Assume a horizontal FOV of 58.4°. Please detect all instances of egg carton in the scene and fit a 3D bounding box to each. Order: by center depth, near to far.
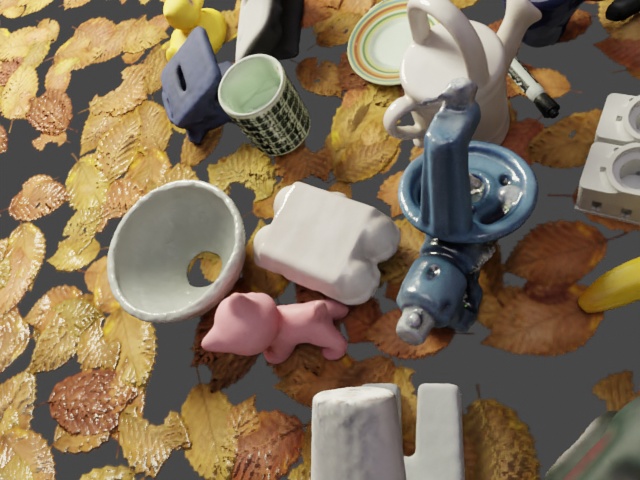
[{"bbox_3d":[0.006,0.002,0.603,0.150,0.069,0.107,20,76,26],"label":"egg carton"}]

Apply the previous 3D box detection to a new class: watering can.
[{"bbox_3d":[0.134,-0.170,0.558,0.100,0.194,0.173,29,80,28],"label":"watering can"}]

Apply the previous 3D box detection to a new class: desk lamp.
[{"bbox_3d":[0.044,0.196,0.426,0.117,0.214,0.203,-5,67,18],"label":"desk lamp"}]

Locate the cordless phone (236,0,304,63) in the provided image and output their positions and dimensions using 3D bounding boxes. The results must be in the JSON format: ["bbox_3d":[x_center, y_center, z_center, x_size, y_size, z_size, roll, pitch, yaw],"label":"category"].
[{"bbox_3d":[-0.093,-0.318,0.706,0.094,0.185,0.147,-8,66,17],"label":"cordless phone"}]

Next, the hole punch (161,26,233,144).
[{"bbox_3d":[-0.159,-0.197,0.733,0.101,0.091,0.108,-26,62,8],"label":"hole punch"}]

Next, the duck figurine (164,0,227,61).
[{"bbox_3d":[-0.183,-0.294,0.785,0.077,0.086,0.105,25,79,27],"label":"duck figurine"}]

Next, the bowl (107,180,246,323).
[{"bbox_3d":[-0.149,0.021,0.648,0.167,0.075,0.167,-7,66,17],"label":"bowl"}]

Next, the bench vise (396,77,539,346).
[{"bbox_3d":[0.121,-0.017,0.484,0.121,0.220,0.207,-1,68,20],"label":"bench vise"}]

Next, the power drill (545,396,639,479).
[{"bbox_3d":[0.212,0.156,0.385,0.230,0.209,0.075,-46,61,-3],"label":"power drill"}]

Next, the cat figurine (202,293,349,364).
[{"bbox_3d":[-0.046,0.080,0.561,0.127,0.118,0.067,-11,65,15],"label":"cat figurine"}]

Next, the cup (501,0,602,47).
[{"bbox_3d":[0.250,-0.252,0.607,0.117,0.095,0.092,16,75,25],"label":"cup"}]
